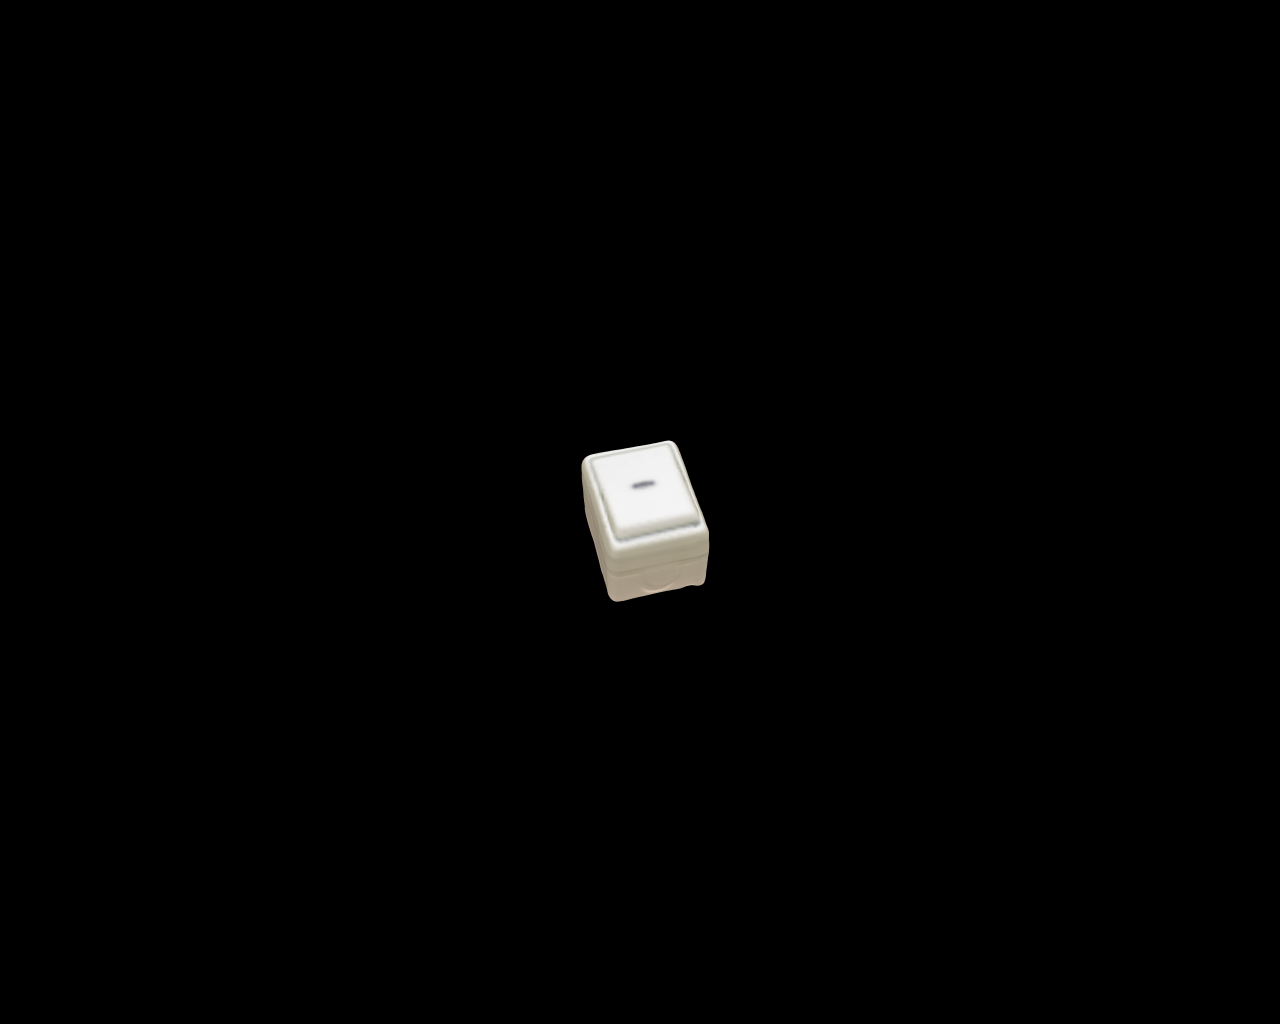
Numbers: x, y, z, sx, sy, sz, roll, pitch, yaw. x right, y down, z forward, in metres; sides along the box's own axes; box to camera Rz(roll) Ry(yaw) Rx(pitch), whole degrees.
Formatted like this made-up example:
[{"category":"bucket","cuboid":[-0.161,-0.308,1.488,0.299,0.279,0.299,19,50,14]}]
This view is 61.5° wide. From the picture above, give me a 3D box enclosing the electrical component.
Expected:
[{"category":"electrical component","cuboid":[0.001,-0.003,0.650,0.062,0.096,0.061,-11,-39,-9]}]
